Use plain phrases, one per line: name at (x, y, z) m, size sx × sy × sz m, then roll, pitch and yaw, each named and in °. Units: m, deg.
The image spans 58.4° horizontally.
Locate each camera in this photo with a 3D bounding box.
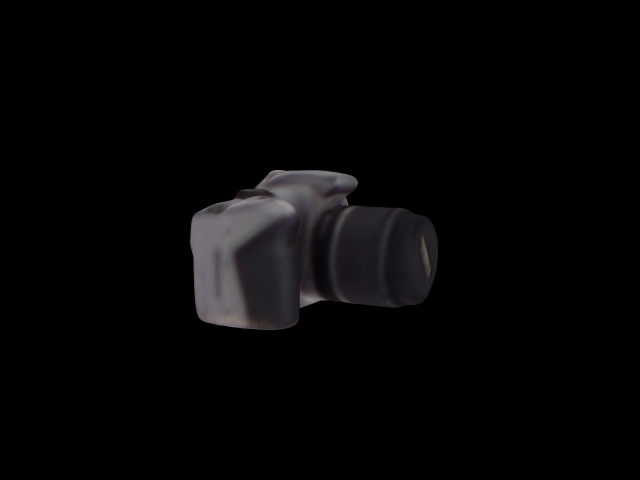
camera at (0.004, 0.001, 0.400) m, size 0.136 × 0.101 × 0.144 m, roll 4°, pitch 7°, yaw 30°
